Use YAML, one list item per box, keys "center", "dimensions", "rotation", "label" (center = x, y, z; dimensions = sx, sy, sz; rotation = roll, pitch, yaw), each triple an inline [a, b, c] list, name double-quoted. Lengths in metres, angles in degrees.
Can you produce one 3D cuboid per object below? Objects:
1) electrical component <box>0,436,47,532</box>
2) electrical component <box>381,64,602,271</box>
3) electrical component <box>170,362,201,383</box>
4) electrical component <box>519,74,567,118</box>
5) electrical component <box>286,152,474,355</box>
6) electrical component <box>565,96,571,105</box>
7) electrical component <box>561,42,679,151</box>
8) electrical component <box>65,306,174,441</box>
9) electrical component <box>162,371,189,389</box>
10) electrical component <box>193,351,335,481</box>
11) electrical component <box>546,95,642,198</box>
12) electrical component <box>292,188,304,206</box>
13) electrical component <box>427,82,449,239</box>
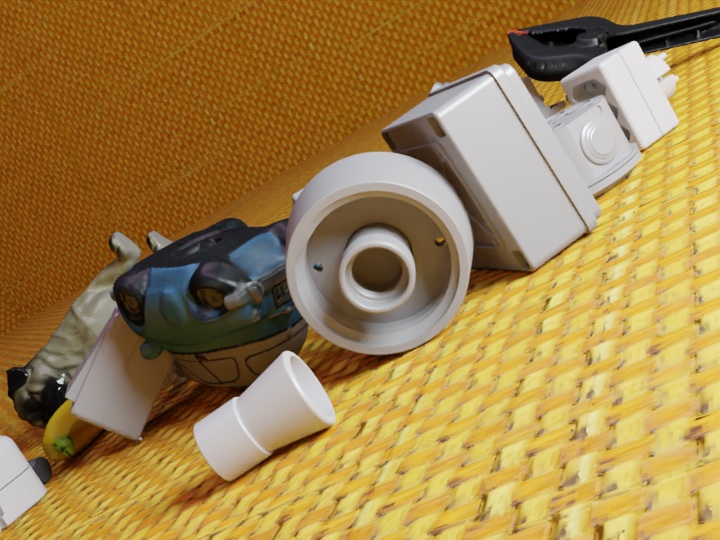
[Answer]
- center: [-0.279, 0.162, 0.757]
  dimensions: [0.054, 0.059, 0.095]
  rotation: [-23, 12, 42]
  label: "electrical component"
- center: [0.075, -0.057, 0.639]
  dimensions: [0.056, 0.108, 0.109]
  rotation: [-36, 10, -12]
  label: "electrical component"
- center: [-0.119, 0.066, 0.814]
  dimensions: [0.078, 0.040, 0.040]
  rotation: [-21, 14, 46]
  label: "electrical component"
- center: [0.128, -0.139, 1.035]
  dimensions: [0.079, 0.063, 0.121]
  rotation: [-36, 10, -28]
  label: "electrical component"
- center: [0.010, -0.005, 0.590]
  dimensions: [0.108, 0.108, 0.060]
  rotation: [-29, 15, 12]
  label: "electrical component"
- center: [0.221, -0.179, 1.012]
  dimensions: [0.066, 0.048, 0.055]
  rotation: [-30, 17, 10]
  label: "electrical component"
- center: [0.193, -0.126, 0.752]
  dimensions: [0.077, 0.065, 0.047]
  rotation: [-35, 9, -24]
  label: "electrical component"
- center: [-0.170, 0.066, 0.785]
  dimensions: [0.096, 0.061, 0.062]
  rotation: [-66, 13, -3]
  label: "electrical component"
- center: [-0.152, 0.074, 0.873]
  dimensions: [0.040, 0.040, 0.078]
  rotation: [-24, 11, 36]
  label: "electrical component"
- center: [-0.051, 0.077, 0.545]
  dimensions: [0.065, 0.044, 0.044]
  rotation: [-35, 9, 7]
  label: "electrical component"
- center: [0.137, -0.073, 0.701]
  dimensions: [0.080, 0.051, 0.080]
  rotation: [-30, 9, 6]
  label: "electrical component"
- center: [-0.010, -0.025, 0.872]
  dimensions: [0.047, 0.083, 0.075]
  rotation: [-34, -28, -18]
  label: "electrical component"
- center: [0.063, -0.090, 0.852]
  dimensions: [0.108, 0.056, 0.108]
  rotation: [-65, 0, -78]
  label: "electrical component"
